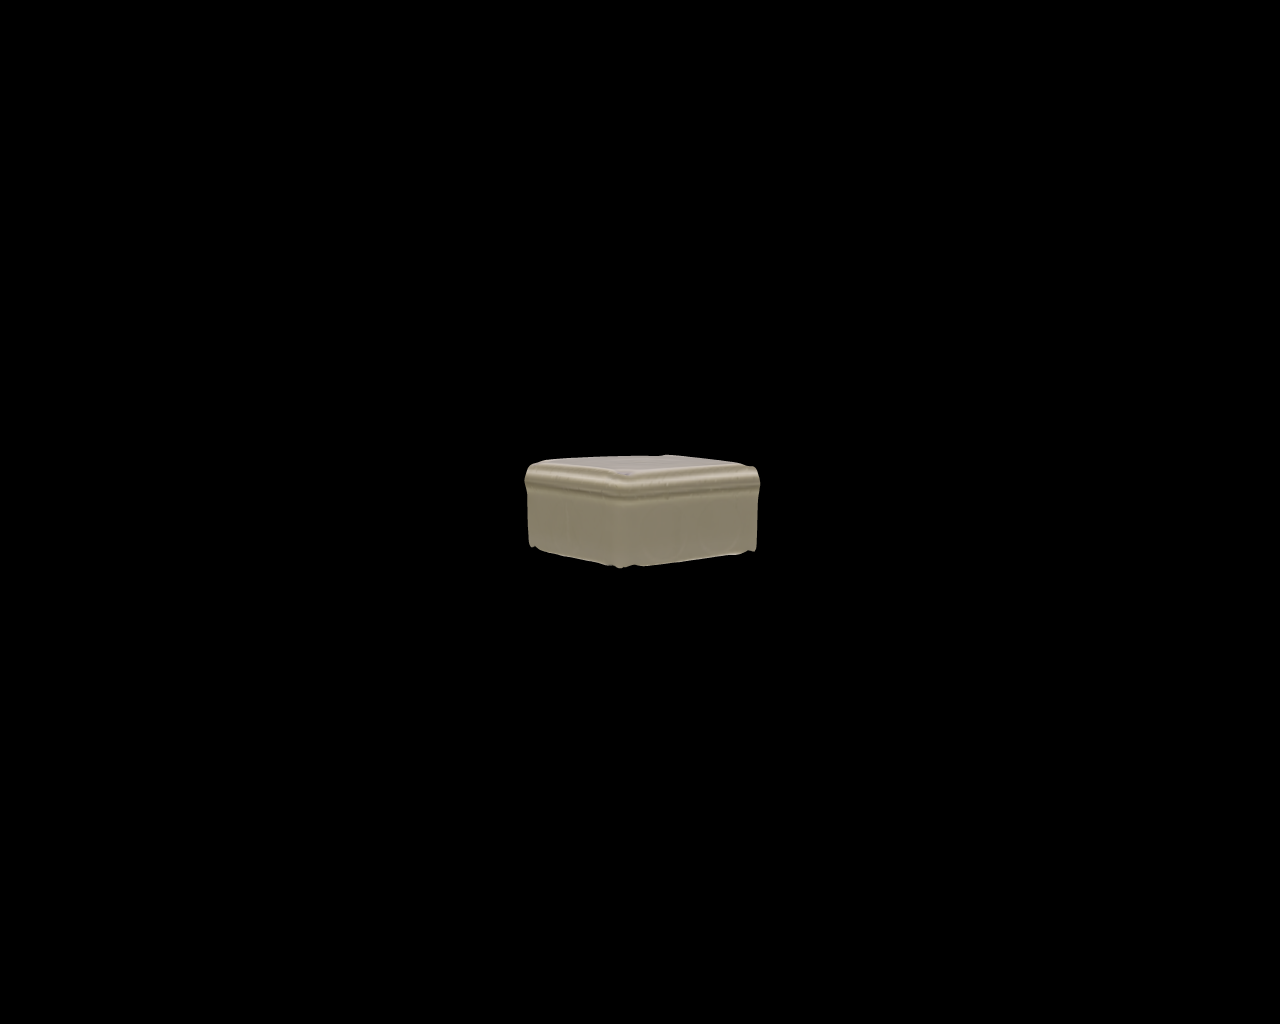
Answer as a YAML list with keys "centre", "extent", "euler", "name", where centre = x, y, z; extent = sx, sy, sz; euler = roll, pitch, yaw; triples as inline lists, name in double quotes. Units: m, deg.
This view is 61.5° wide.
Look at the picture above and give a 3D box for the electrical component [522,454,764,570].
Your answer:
- centre: [0.001, -0.003, 0.650]
  extent: [0.109, 0.056, 0.109]
  euler: [-5, 9, -35]
  name: "electrical component"
